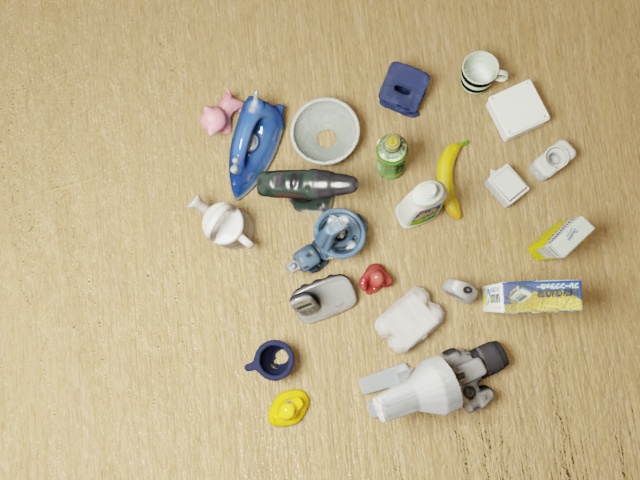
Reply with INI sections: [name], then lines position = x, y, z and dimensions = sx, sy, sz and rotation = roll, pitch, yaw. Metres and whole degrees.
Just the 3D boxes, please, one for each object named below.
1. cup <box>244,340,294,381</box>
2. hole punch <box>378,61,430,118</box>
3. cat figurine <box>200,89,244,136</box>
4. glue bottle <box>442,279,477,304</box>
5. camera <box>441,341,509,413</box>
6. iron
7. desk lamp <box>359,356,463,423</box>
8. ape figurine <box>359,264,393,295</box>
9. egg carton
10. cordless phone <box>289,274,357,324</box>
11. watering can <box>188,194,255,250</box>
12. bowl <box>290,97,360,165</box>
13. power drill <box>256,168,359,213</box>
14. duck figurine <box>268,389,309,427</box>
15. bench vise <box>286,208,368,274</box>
[cup]
position = -0.111, 0.280, 1.330
dimensions = 0.117, 0.095, 0.092
rotation = -18, 82, 3
[hole punch]
position = 0.203, -0.360, 1.376
dimensions = 0.108, 0.091, 0.101
rotation = 24, 86, 8
[cat figurine]
position = -0.246, -0.310, 1.398
dimensions = 0.067, 0.118, 0.128
rotation = 30, 87, 8
[glue bottle]
position = 0.316, 0.112, 1.270
dimensions = 0.078, 0.173, 0.037
rotation = 26, 87, 8
[camera]
position = 0.358, 0.296, 1.282
dimensions = 0.137, 0.101, 0.143
rotation = -25, 82, 2
[iron]
position = -0.172, -0.228, 1.370
dimensions = 0.118, 0.141, 0.258
rotation = 17, 85, 7
[desk lamp]
position = 0.191, 0.331, 1.237
dimensions = 0.203, 0.213, 0.118
rotation = -21, 82, 3
[ape figurine]
position = 0.130, 0.091, 1.331
dimensions = 0.077, 0.092, 0.076
rotation = 9, 84, 7
[egg carton]
position = 0.207, 0.187, 1.324
dimensions = 0.150, 0.069, 0.107
rotation = -42, 82, 0
[cordless phone]
position = 0.004, 0.130, 1.291
dimensions = 0.147, 0.185, 0.094
rotation = -24, 82, 2
[watering can]
position = -0.228, -0.039, 1.327
dimensions = 0.172, 0.194, 0.101
rotation = 15, 85, 7
[bowl]
position = 0.015, -0.256, 1.389
dimensions = 0.167, 0.075, 0.167
rotation = -1, 84, 5
[power drill]
position = -0.022, -0.115, 1.309
dimensions = 0.229, 0.208, 0.076
rotation = 2, 84, 6
[duck figurine]
position = -0.077, 0.393, 1.319
dimensions = 0.104, 0.086, 0.077
rotation = -36, 81, 1
[bench vise]
position = 0.021, 0.012, 1.285
dimensions = 0.121, 0.220, 0.207
rotation = 37, 88, 8
